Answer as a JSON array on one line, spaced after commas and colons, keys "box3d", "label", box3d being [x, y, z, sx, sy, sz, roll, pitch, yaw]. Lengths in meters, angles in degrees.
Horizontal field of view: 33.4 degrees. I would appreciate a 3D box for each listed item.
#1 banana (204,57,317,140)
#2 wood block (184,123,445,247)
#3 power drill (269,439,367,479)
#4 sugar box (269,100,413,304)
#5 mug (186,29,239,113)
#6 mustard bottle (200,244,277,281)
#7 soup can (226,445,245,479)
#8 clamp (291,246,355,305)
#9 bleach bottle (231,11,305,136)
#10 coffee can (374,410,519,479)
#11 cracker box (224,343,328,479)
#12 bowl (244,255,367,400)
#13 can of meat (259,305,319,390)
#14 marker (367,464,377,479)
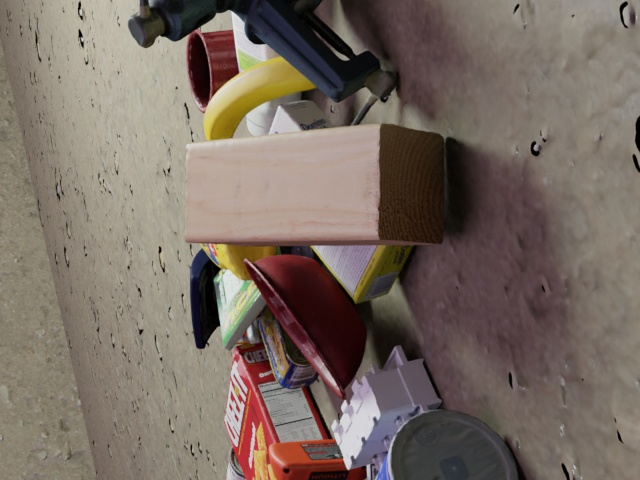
[{"box3d": [-0.061, -0.140, 1.062, 0.198, 0.069, 0.037, -34, 35, 43], "label": "banana"}, {"box3d": [-0.008, -0.041, 0.882, 0.207, 0.090, 0.090, -1, 88, 40], "label": "wood block"}, {"box3d": [-0.025, 0.302, 1.105, 0.057, 0.184, 0.188, -141, 55, -59], "label": "power drill"}, {"box3d": [0.013, -0.037, 0.969, 0.176, 0.048, 0.093, 54, 140, 28], "label": "sugar box"}, {"box3d": [-0.099, -0.185, 1.189, 0.117, 0.081, 0.093, 118, 137, -58], "label": "mug"}, {"box3d": [-0.102, -0.014, 1.181, 0.192, 0.058, 0.096, -163, 60, -71], "label": "mustard bottle"}, {"box3d": [-0.090, 0.308, 1.391, 0.102, 0.068, 0.068, 101, 151, -46], "label": "soup can"}, {"box3d": [-0.007, 0.001, 1.082, 0.165, 0.036, 0.210, 25, 125, 50], "label": "clamp"}, {"box3d": [-0.055, -0.204, 1.098, 0.103, 0.068, 0.251, 43, 140, 52], "label": "bleach bottle"}, {"box3d": [0.089, 0.217, 0.864, 0.140, 0.102, 0.103, 107, 146, -49], "label": "coffee can"}, {"box3d": [-0.049, 0.249, 1.266, 0.164, 0.072, 0.214, 103, 150, -44], "label": "cracker box"}, {"box3d": [-0.004, 0.069, 1.004, 0.162, 0.055, 0.162, 53, 171, 11], "label": "bowl"}, {"box3d": [-0.027, 0.104, 1.170, 0.084, 0.057, 0.102, 115, 141, -59], "label": "can of meat"}, {"box3d": [0.056, 0.260, 1.077, 0.020, 0.020, 0.121, -141, 46, -59], "label": "marker"}]
